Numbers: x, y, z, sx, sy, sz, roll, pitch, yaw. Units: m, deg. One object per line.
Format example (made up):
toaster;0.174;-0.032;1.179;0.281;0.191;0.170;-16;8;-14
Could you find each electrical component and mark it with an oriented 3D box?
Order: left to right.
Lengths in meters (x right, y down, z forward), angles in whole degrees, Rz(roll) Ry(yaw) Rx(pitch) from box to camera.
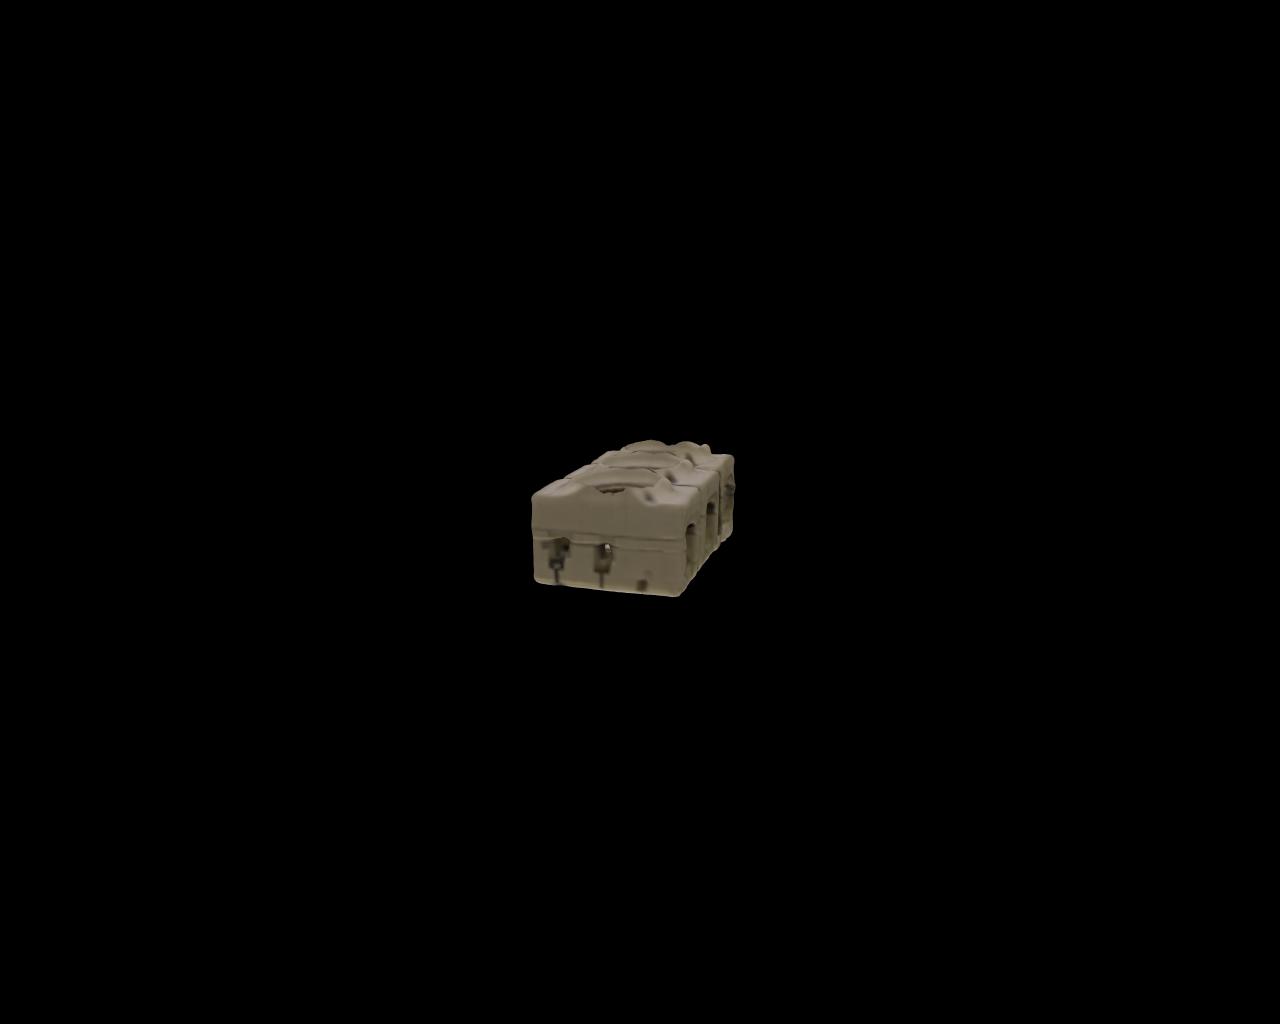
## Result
electrical component;0.001;-0.003;0.650;0.089;0.061;0.150;4;15;15
